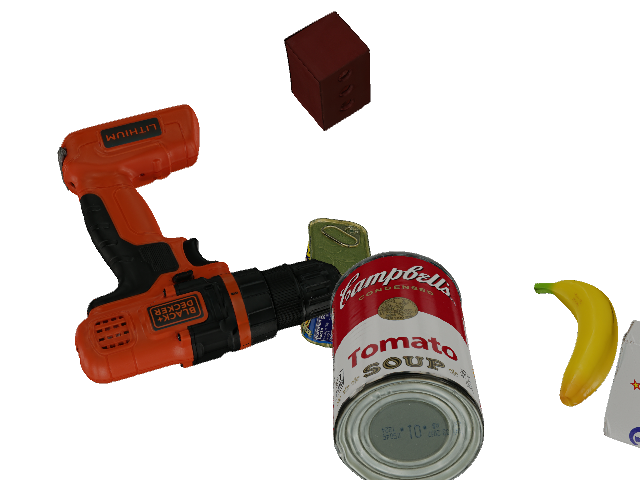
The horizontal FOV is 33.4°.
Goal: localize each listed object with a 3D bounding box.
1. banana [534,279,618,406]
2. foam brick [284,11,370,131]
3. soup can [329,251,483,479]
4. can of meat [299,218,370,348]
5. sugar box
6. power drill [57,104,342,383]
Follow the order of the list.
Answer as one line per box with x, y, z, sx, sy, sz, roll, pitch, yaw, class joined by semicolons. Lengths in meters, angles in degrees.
0.253;0.089;1.028;0.070;0.037;0.197;-29;23;18;banana
0.007;-0.142;0.897;0.053;0.051;0.078;-33;-24;-11;foam brick
0.038;0.060;0.507;0.068;0.068;0.102;0;31;0;soup can
0.011;0.040;1.004;0.057;0.084;0.102;6;29;-6;can of meat
0.311;0.132;0.811;0.176;0.093;0.048;15;28;22;sugar box
-0.094;-0.004;0.743;0.184;0.188;0.057;-15;-30;-15;power drill
